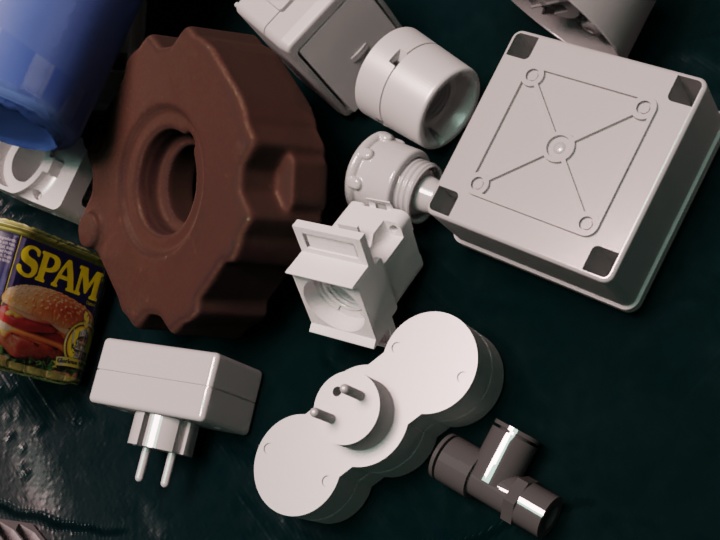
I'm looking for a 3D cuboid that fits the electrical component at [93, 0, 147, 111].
[{"bbox_3d":[-0.201,-0.166,0.720,0.109,0.056,0.108,1,70,-4],"label":"electrical component"}]

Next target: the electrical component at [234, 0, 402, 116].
[{"bbox_3d":[-0.019,-0.141,0.613,0.061,0.096,0.061,-47,57,2],"label":"electrical component"}]

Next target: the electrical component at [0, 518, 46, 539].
[{"bbox_3d":[-0.227,0.185,0.618,0.047,0.083,0.075,36,92,33],"label":"electrical component"}]

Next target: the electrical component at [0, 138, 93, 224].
[{"bbox_3d":[-0.206,-0.066,0.714,0.089,0.056,0.050,20,83,33],"label":"electrical component"}]

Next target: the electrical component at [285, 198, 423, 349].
[{"bbox_3d":[0.000,0.000,0.567,0.042,0.081,0.063,12,50,30],"label":"electrical component"}]

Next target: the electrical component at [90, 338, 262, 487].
[{"bbox_3d":[-0.109,0.084,0.611,0.083,0.047,0.075,5,75,30],"label":"electrical component"}]

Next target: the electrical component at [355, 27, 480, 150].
[{"bbox_3d":[0.033,-0.099,0.596,0.047,0.055,0.055,38,93,30],"label":"electrical component"}]

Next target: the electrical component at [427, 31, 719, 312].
[{"bbox_3d":[0.107,-0.050,0.535,0.109,0.056,0.108,24,85,33],"label":"electrical component"}]

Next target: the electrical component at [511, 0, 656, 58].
[{"bbox_3d":[0.105,-0.149,0.549,0.099,0.099,0.064,29,82,33],"label":"electrical component"}]

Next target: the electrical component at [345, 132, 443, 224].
[{"bbox_3d":[0.026,-0.045,0.585,0.062,0.048,0.048,24,85,29],"label":"electrical component"}]

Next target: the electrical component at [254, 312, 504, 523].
[{"bbox_3d":[0.002,0.072,0.538,0.138,0.074,0.052,-39,58,11],"label":"electrical component"}]
